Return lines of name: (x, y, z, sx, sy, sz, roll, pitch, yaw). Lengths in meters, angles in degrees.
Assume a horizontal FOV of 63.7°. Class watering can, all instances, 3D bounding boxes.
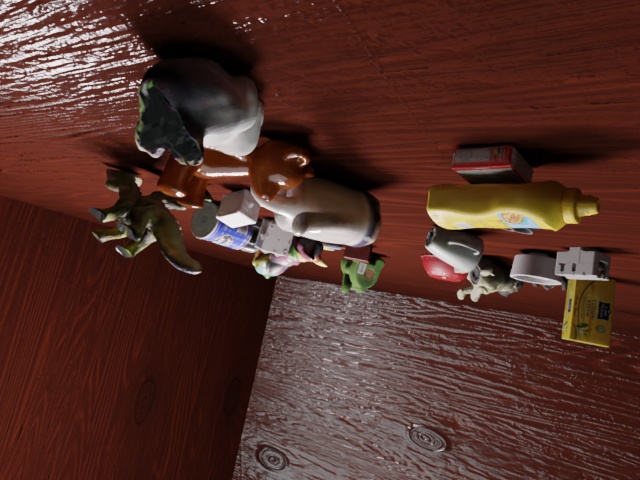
watering can: (0.003, -0.043, 0.847, 0.224, 0.103, 0.352, 14, -167, -20)

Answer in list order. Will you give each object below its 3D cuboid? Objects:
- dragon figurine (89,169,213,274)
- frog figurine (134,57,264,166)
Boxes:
dragon figurine: (-0.337, -0.063, 1.110, 0.413, 0.247, 0.119, 23, 135, 23)
frog figurine: (-0.117, -0.149, 0.581, 0.137, 0.121, 0.162, -8, -164, 41)
